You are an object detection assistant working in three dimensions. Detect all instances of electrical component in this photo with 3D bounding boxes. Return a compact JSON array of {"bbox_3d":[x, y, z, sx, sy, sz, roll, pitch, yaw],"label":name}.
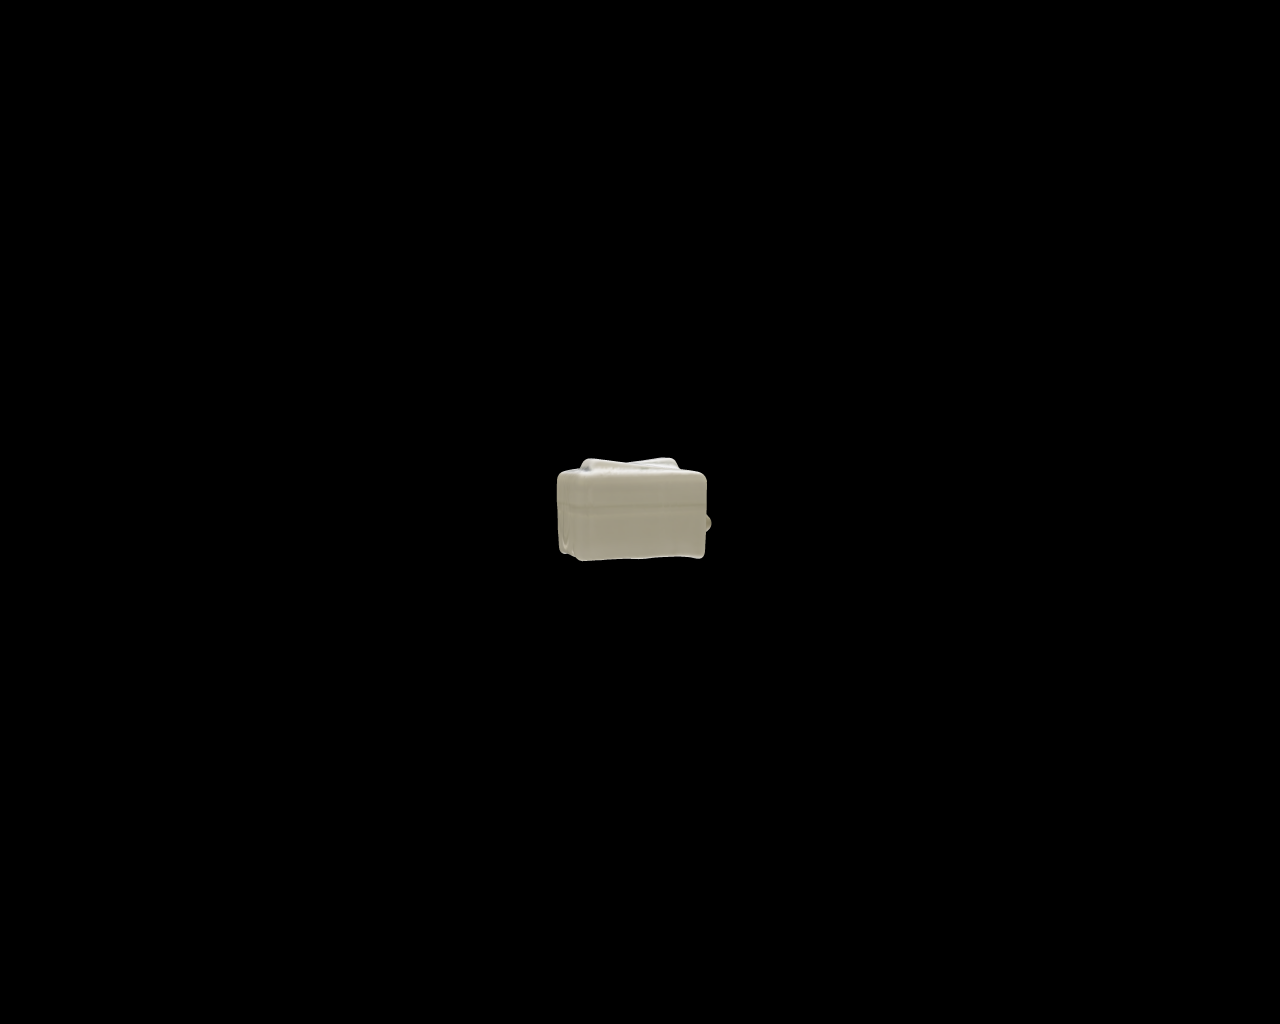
[{"bbox_3d":[0.001,-0.003,0.650,0.096,0.061,0.062,-1,4,-15],"label":"electrical component"}]
